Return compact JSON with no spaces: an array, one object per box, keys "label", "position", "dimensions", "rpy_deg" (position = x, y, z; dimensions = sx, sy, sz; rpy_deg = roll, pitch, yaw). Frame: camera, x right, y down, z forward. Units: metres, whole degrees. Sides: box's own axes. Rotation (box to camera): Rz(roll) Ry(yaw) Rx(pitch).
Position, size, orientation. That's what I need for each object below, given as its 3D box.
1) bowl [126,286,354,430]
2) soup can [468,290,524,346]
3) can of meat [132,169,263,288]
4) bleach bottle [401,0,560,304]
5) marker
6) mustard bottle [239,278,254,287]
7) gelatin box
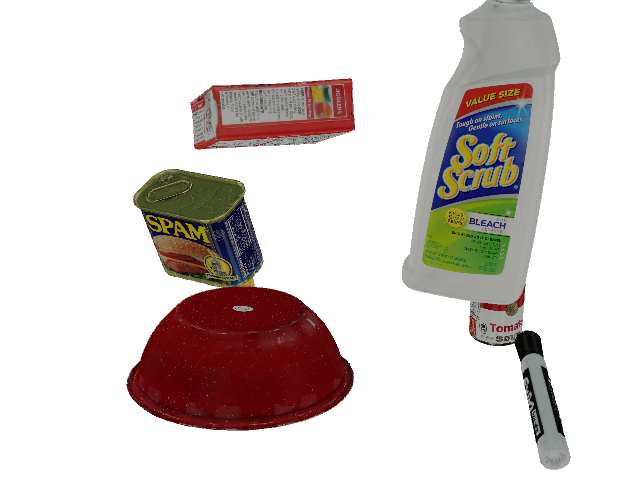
[{"label":"bowl","position":[-0.056,0.073,0.754],"dimensions":[0.162,0.055,0.162],"rpy_deg":[1,17,0]},{"label":"soup can","position":[0.223,0.073,1.346],"dimensions":[0.068,0.102,0.068],"rpy_deg":[0,23,0]},{"label":"can of meat","position":[-0.106,-0.009,0.950],"dimensions":[0.102,0.084,0.057],"rpy_deg":[12,45,30]},{"label":"bleach bottle","position":[0.124,-0.079,0.820],"dimensions":[0.103,0.251,0.068],"rpy_deg":[10,23,15]},{"label":"marker","position":[0.147,0.102,0.713],"dimensions":[0.020,0.020,0.121],"rpy_deg":[0,35,1]},{"label":"mustard bottle","position":[-0.093,0.132,1.296],"dimensions":[0.096,0.192,0.058],"rpy_deg":[-1,18,-11]},{"label":"gelatin box","position":[-0.028,-0.068,0.575],"dimensions":[0.073,0.030,0.089],"rpy_deg":[-5,3,-13]}]
